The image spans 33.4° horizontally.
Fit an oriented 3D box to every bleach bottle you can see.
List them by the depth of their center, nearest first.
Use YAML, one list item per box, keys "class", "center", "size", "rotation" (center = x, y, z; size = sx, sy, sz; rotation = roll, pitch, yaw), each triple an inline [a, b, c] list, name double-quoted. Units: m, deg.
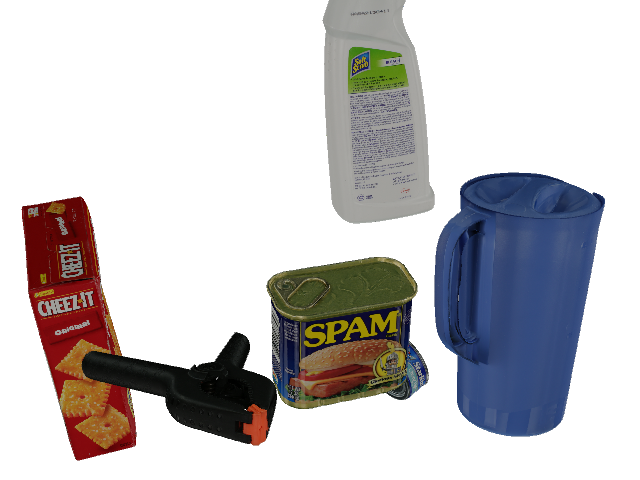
- class: "bleach bottle"
  center: [0.054, -0.142, 0.986]
  size: [0.102, 0.251, 0.068]
  rotation: [-10, 30, -14]

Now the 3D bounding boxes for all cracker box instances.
- class: "cracker box"
  center: [-0.245, 0.087, 1.085]
  size: [0.072, 0.214, 0.164]
  rotation: [-12, 33, -11]

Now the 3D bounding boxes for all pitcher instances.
- class: "pitcher"
  center: [0.185, 0.065, 1.031]
  size: [0.149, 0.243, 0.145]
  rotation: [5, 21, 8]

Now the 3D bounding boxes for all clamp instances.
- class: "clamp"
  center: [-0.092, 0.124, 0.932]
  size: [0.164, 0.036, 0.210]
  rotation: [-8, 17, -36]

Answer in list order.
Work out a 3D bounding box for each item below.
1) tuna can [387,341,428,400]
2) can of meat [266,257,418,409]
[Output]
- class: "tuna can"
  center: [0.086, 0.147, 1.271]
  size: [0.033, 0.086, 0.086]
  rotation: [-36, 17, -26]
- class: "can of meat"
  center: [0.014, 0.066, 0.757]
  size: [0.102, 0.084, 0.057]
  rotation: [-9, 33, -15]
